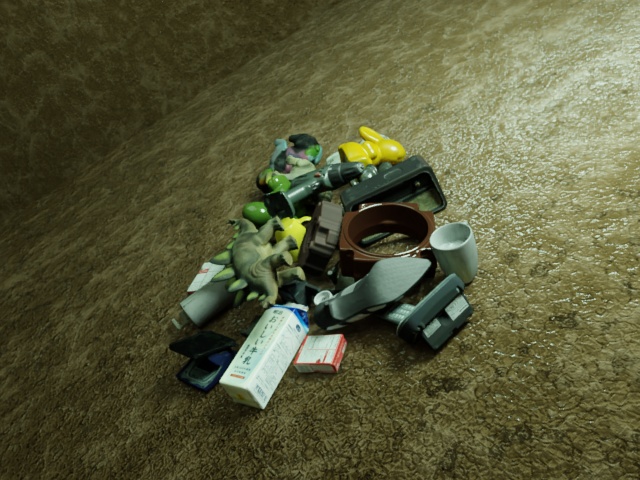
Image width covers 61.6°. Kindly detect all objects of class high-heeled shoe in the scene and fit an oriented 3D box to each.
[{"bbox_3d":[0.102,0.112,1.061,0.249,0.145,0.086,-19,67,-1],"label":"high-heeled shoe"}]

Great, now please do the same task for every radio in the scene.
[{"bbox_3d":[0.169,-0.093,1.260,0.230,0.131,0.073,-26,31,3],"label":"radio"}]

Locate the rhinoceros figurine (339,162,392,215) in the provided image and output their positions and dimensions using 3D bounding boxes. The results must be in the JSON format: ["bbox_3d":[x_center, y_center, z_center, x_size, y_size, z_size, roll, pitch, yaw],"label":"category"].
[{"bbox_3d":[0.126,-0.123,1.359,0.190,0.112,0.073,-61,15,-21],"label":"rhinoceros figurine"}]

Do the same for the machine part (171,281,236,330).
[{"bbox_3d":[-0.253,0.135,1.315,0.243,0.079,0.079,-39,34,-15],"label":"machine part"}]

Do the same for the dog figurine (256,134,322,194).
[{"bbox_3d":[-0.099,-0.220,1.663,0.192,0.108,0.219,-8,42,25],"label":"dog figurine"}]

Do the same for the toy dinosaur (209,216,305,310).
[{"bbox_3d":[-0.154,0.034,1.231,0.199,0.105,0.472,-28,27,4],"label":"toy dinosaur"}]

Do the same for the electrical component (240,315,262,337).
[{"bbox_3d":[-0.133,0.192,1.196,0.094,0.021,0.063,-8,38,30],"label":"electrical component"}]

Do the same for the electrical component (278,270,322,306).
[{"bbox_3d":[-0.046,0.117,1.189,0.048,0.074,0.119,-43,38,-23],"label":"electrical component"}]

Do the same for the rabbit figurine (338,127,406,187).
[{"bbox_3d":[0.144,-0.229,1.475,0.173,0.121,0.162,-15,46,-2],"label":"rabbit figurine"}]

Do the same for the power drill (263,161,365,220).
[{"bbox_3d":[-0.026,-0.128,1.323,0.207,0.086,0.232,-41,20,-33],"label":"power drill"}]

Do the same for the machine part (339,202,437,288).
[{"bbox_3d":[0.144,0.005,1.137,0.202,0.087,0.201,1,39,8],"label":"machine part"}]

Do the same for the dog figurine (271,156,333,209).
[{"bbox_3d":[-0.019,-0.161,1.545,0.191,0.121,0.172,18,57,31],"label":"dog figurine"}]

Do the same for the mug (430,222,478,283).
[{"bbox_3d":[0.270,0.024,1.047,0.081,0.107,0.109,-1,38,34],"label":"mug"}]

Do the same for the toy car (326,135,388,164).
[{"bbox_3d":[0.114,-0.255,1.591,0.202,0.056,0.074,-26,32,6],"label":"toy car"}]

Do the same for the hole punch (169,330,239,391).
[{"bbox_3d":[-0.247,0.256,1.155,0.142,0.092,0.116,4,15,43],"label":"hole punch"}]

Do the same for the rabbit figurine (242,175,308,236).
[{"bbox_3d":[-0.127,-0.070,1.445,0.170,0.121,0.159,-27,68,-41],"label":"rabbit figurine"}]

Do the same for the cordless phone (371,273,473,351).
[{"bbox_3d":[0.181,0.122,1.016,0.146,0.088,0.184,-40,19,-16],"label":"cordless phone"}]

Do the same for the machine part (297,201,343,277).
[{"bbox_3d":[-0.003,-0.004,1.248,0.179,0.056,0.179,-161,90,-80],"label":"machine part"}]

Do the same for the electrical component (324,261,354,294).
[{"bbox_3d":[0.061,0.084,1.178,0.102,0.045,0.078,-3,39,34],"label":"electrical component"}]
